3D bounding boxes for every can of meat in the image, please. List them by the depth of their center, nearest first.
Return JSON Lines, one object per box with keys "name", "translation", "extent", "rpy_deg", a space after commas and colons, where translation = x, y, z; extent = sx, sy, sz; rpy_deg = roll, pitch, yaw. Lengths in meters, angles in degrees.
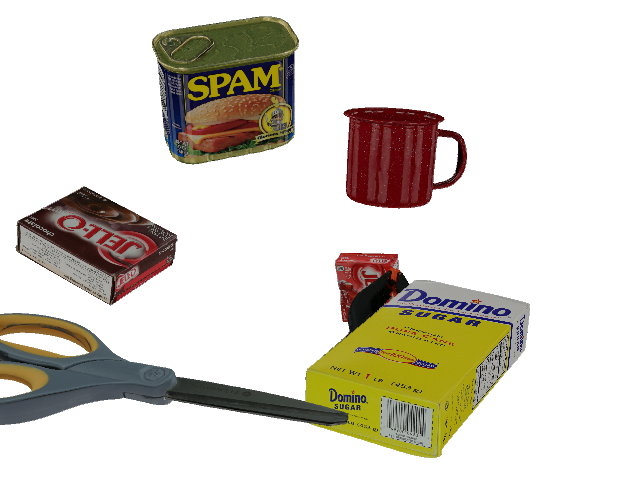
{"name": "can of meat", "translation": [-0.068, -0.109, 0.782], "extent": [0.102, 0.084, 0.057], "rpy_deg": [-12, 41, -15]}

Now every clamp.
{"name": "clamp", "translation": [0.070, 0.100, 1.097], "extent": [0.120, 0.171, 0.039], "rpy_deg": [16, -39, 18]}

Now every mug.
{"name": "mug", "translation": [0.078, -0.077, 0.997], "extent": [0.117, 0.081, 0.093], "rpy_deg": [2, 14, -2]}

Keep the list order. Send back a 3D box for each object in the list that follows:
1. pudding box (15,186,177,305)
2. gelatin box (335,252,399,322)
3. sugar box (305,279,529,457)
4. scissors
{"name": "pudding box", "translation": [-0.200, 0.003, 0.952], "extent": [0.114, 0.039, 0.089], "rpy_deg": [25, 33, 20]}
{"name": "gelatin box", "translation": [0.060, 0.059, 1.306], "extent": [0.073, 0.089, 0.030], "rpy_deg": [2, 30, 18]}
{"name": "sugar box", "translation": [0.071, 0.079, 0.724], "extent": [0.093, 0.048, 0.176], "rpy_deg": [12, 25, 25]}
{"name": "scissors", "translation": [-0.097, 0.076, 0.509], "extent": [0.202, 0.016, 0.096], "rpy_deg": [15, 28, 26]}
